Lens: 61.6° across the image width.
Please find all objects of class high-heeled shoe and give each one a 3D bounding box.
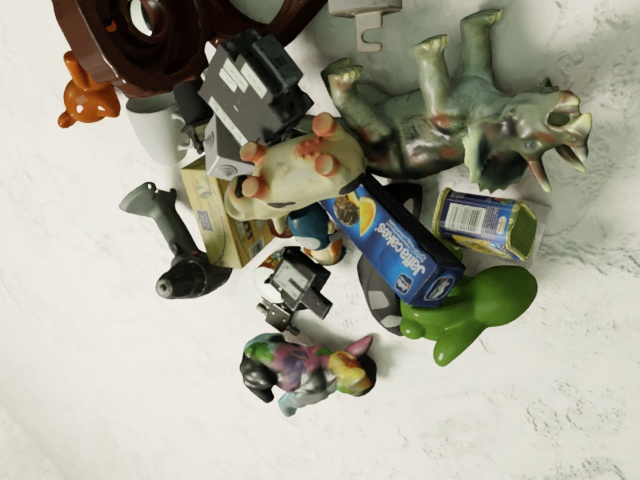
[{"bbox_3d":[0.117,0.031,0.765,0.145,0.086,0.248,-27,123,12],"label":"high-heeled shoe"}]

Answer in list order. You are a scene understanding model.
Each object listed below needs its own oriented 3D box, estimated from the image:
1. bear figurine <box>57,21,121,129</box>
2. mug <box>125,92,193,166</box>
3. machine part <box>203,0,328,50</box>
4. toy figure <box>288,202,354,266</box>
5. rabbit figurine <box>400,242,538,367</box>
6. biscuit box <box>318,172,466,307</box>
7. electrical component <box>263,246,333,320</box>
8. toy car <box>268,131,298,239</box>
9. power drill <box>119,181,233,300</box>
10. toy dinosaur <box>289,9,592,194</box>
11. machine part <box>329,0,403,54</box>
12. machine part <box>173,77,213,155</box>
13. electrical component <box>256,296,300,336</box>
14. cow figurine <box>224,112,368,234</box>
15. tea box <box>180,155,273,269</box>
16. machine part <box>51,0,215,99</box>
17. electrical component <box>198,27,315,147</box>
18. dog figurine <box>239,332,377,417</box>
[{"bbox_3d":[-0.329,-0.239,0.818,0.132,0.120,0.195,33,134,5],"label":"bear figurine"},{"bbox_3d":[-0.236,-0.170,0.838,0.110,0.081,0.107,14,138,18],"label":"mug"},{"bbox_3d":[-0.087,-0.330,0.621,0.201,0.087,0.201,50,133,-8],"label":"machine part"},{"bbox_3d":[-0.002,-0.004,0.774,0.064,0.058,0.154,36,167,38],"label":"toy figure"},{"bbox_3d":[0.174,0.069,0.657,0.121,0.159,0.170,60,150,-5],"label":"rabbit figurine"},{"bbox_3d":[0.076,-0.010,0.628,0.059,0.062,0.203,-56,49,21],"label":"biscuit box"},{"bbox_3d":[-0.021,0.068,0.803,0.119,0.047,0.074,35,106,26],"label":"electrical component"},{"bbox_3d":[-0.033,-0.076,0.783,0.089,0.053,0.202,37,134,10],"label":"toy car"},{"bbox_3d":[-0.239,0.004,0.880,0.086,0.232,0.207,-44,76,10],"label":"power drill"},{"bbox_3d":[0.107,-0.129,0.618,0.405,0.131,0.192,-3,117,42],"label":"toy dinosaur"},{"bbox_3d":[0.042,-0.313,0.531,0.079,0.079,0.243,7,111,29],"label":"machine part"},{"bbox_3d":[-0.176,-0.200,0.782,0.138,0.084,0.039,63,160,-7],"label":"machine part"},{"bbox_3d":[-0.071,0.134,0.969,0.094,0.021,0.063,35,132,8],"label":"electrical component"},{"bbox_3d":[-0.034,-0.070,0.636,0.195,0.127,0.085,-16,68,30],"label":"cow figurine"},{"bbox_3d":[-0.141,-0.051,0.837,0.068,0.098,0.169,5,121,29],"label":"tea box"},{"bbox_3d":[-0.198,-0.242,0.583,0.056,0.179,0.179,-2,119,37],"label":"machine part"},{"bbox_3d":[-0.073,-0.171,0.621,0.115,0.058,0.134,51,149,-5],"label":"electrical component"},{"bbox_3d":[-0.010,0.214,0.922,0.191,0.108,0.219,42,131,-22],"label":"dog figurine"}]
